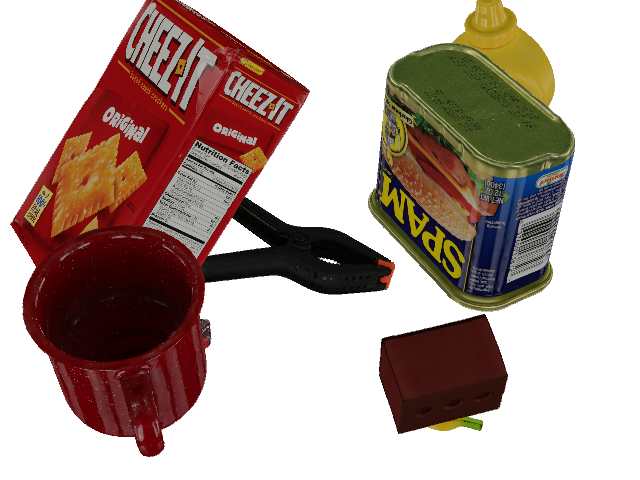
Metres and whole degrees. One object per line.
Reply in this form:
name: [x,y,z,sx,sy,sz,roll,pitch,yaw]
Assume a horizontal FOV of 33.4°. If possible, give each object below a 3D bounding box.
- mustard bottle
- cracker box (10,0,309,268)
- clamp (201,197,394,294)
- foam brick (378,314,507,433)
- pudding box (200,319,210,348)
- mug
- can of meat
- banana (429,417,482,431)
mustard bottle: [0.147,-0.122,0.892,0.096,0.058,0.191,18,-36,28]
cracker box: [-0.122,-0.055,0.752,0.072,0.214,0.164,26,11,-38]
clamp: [-0.031,0.016,1.074,0.210,0.036,0.164,18,33,3]
foam brick: [0.085,0.094,0.745,0.078,0.051,0.053,-13,-35,-8]
pudding box: [-0.202,0.122,1.299,0.114,0.039,0.090,2,13,17]
mug: [-0.101,0.061,0.568,0.093,0.117,0.081,-16,-38,-12]
can of meat: [0.069,-0.032,0.502,0.057,0.084,0.102,-20,47,-23]
banana: [0.121,0.172,1.251,0.069,0.037,0.198,9,21,-20]
